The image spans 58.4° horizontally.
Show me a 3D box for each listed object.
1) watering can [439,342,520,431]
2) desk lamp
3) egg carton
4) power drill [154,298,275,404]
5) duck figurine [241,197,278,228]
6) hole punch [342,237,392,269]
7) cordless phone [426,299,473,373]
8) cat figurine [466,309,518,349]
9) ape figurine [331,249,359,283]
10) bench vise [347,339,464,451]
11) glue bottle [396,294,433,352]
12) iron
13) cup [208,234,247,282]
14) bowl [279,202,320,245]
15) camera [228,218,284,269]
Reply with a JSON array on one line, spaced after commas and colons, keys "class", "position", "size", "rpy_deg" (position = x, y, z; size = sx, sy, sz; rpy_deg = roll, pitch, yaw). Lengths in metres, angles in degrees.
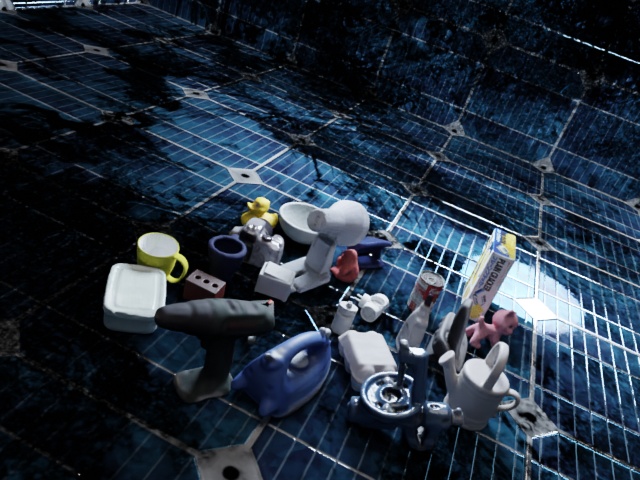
[{"class": "watering can", "position": [0.330, 0.291, 1.183], "size": [0.173, 0.194, 0.101], "rpy_deg": [13, 30, -10]}, {"class": "desk lamp", "position": [0.013, 0.005, 1.454], "size": [0.117, 0.213, 0.204], "rpy_deg": [36, 33, 27]}, {"class": "egg carton", "position": [0.101, 0.258, 1.229], "size": [0.107, 0.069, 0.150], "rpy_deg": [6, 32, -22]}, {"class": "power drill", "position": [-0.197, 0.190, 1.024], "size": [0.230, 0.208, 0.075], "rpy_deg": [-6, 38, -37]}, {"class": "duck figurine", "position": [-0.165, -0.079, 1.618], "size": [0.105, 0.086, 0.077], "rpy_deg": [7, 31, -21]}, {"class": "hole punch", "position": [0.133, 0.020, 1.625], "size": [0.109, 0.091, 0.100], "rpy_deg": [-3, 36, -34]}, {"class": "cordless phone", "position": [0.326, 0.203, 1.338], "size": [0.094, 0.185, 0.148], "rpy_deg": [25, 30, 9]}, {"class": "cat figurine", "position": [0.448, 0.216, 1.458], "size": [0.128, 0.118, 0.067], "rpy_deg": [6, 32, -22]}, {"class": "ape figurine", "position": [0.072, 0.063, 1.515], "size": [0.076, 0.092, 0.078], "rpy_deg": [23, 30, 7]}, {"class": "bench vise", "position": [0.175, 0.282, 1.080], "size": [0.208, 0.220, 0.121], "rpy_deg": [9, 31, -18]}, {"class": "glue bottle", "position": [0.221, 0.193, 1.304], "size": [0.037, 0.173, 0.078], "rpy_deg": [13, 30, -11]}, {"class": "iron", "position": [-0.043, 0.231, 1.114], "size": [0.118, 0.141, 0.259], "rpy_deg": [35, 33, 26]}, {"class": "cup", "position": [-0.225, 0.044, 1.368], "size": [0.091, 0.095, 0.118], "rpy_deg": [19, 29, 0]}, {"class": "bowl", "position": [-0.044, -0.036, 1.630], "size": [0.167, 0.075, 0.167], "rpy_deg": [15, 30, -8]}, {"class": "camera", "position": [-0.154, -0.006, 1.488], "size": [0.143, 0.101, 0.137], "rpy_deg": [22, 29, 4]}]
